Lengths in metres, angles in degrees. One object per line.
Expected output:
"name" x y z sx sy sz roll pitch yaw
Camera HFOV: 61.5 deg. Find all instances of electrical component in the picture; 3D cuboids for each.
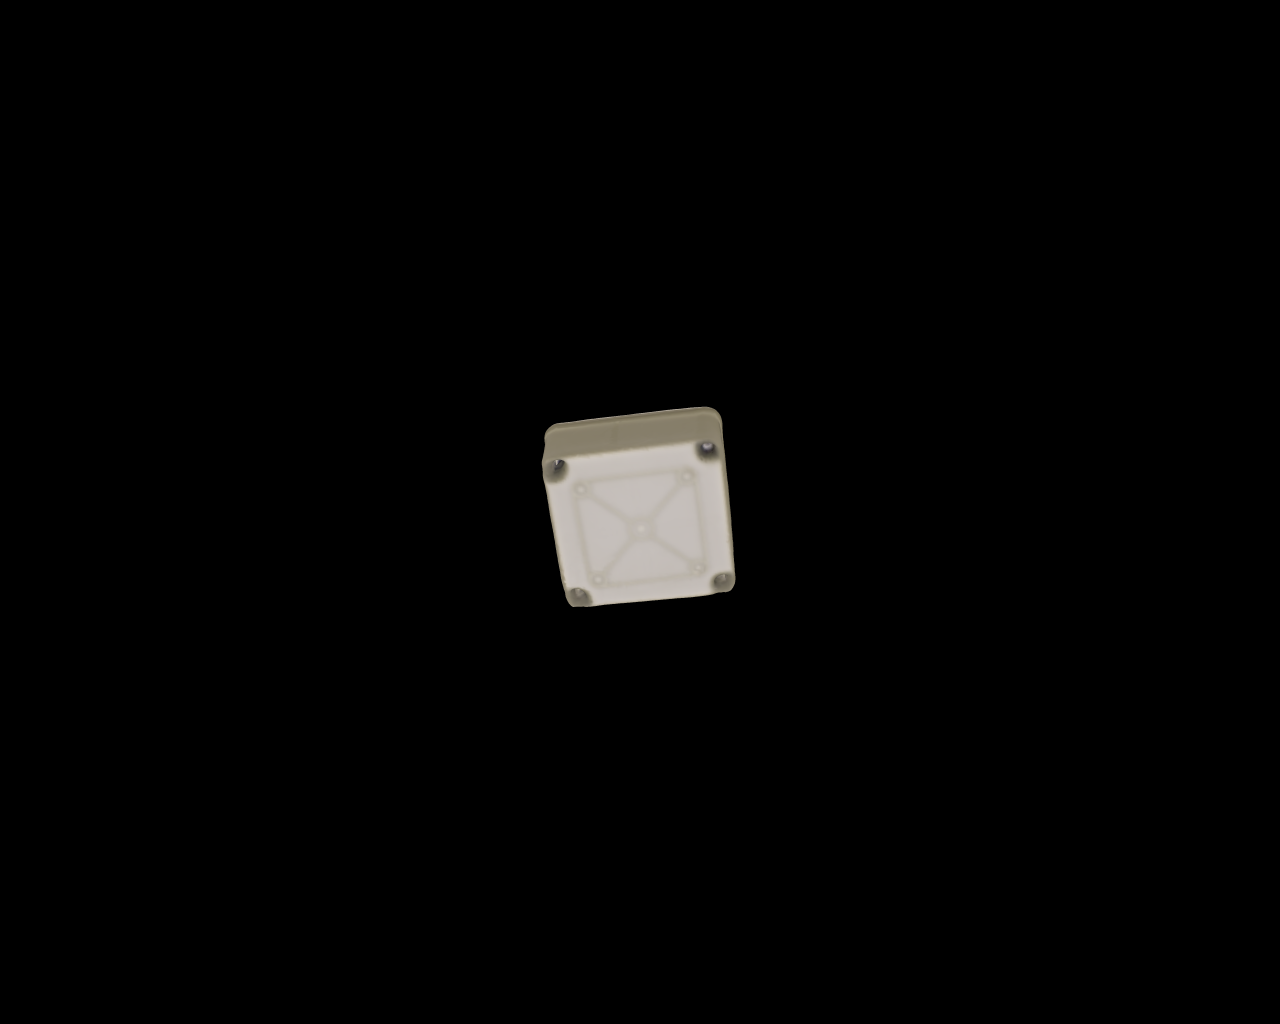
"electrical component" 0.001 -0.003 0.650 0.109 0.108 0.056 -6 27 3
